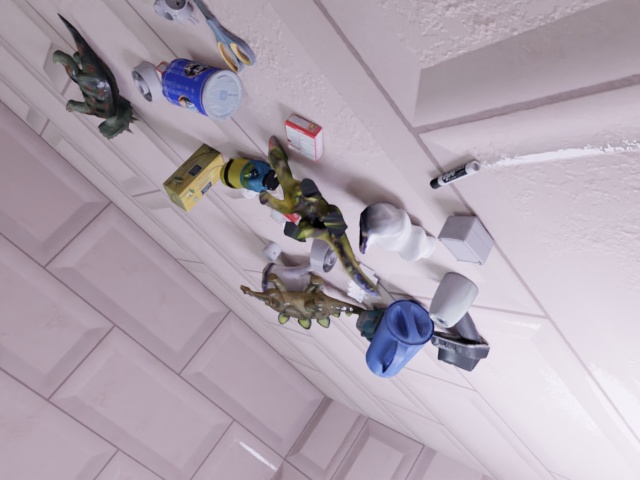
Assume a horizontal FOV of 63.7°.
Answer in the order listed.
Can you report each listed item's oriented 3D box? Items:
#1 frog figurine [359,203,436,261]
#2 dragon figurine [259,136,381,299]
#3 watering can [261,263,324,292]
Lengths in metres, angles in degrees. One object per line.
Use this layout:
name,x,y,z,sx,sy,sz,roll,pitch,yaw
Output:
frog figurine,0.161,-0.017,1.067,0.159,0.125,0.134,-1,149,0
dragon figurine,0.003,-0.057,1.134,0.410,0.121,0.245,52,-164,-2
watering can,-0.091,0.132,1.732,0.225,0.106,0.339,16,144,12
